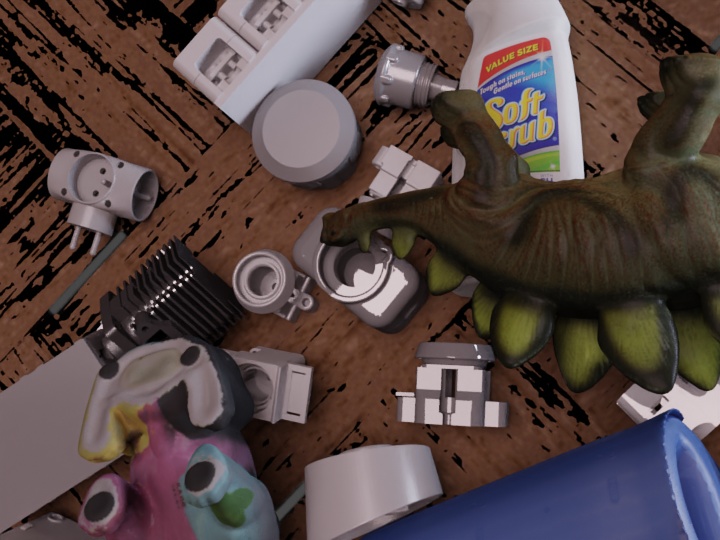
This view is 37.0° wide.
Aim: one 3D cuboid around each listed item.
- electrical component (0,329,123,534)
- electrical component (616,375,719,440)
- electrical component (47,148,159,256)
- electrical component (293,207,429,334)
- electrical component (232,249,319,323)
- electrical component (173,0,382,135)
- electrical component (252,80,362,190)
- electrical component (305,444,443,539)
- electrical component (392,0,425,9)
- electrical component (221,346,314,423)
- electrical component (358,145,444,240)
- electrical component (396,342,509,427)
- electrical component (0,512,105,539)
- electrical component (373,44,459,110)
[{"bbox_3d":[-0.238,0.123,0.823,0.150,0.061,0.089,-33,93,7],"label":"electrical component"},{"bbox_3d":[0.227,0.079,0.732,0.089,0.050,0.055,-45,74,3],"label":"electrical component"},{"bbox_3d":[-0.212,-0.052,0.863,0.077,0.044,0.079,15,84,15],"label":"electrical component"},{"bbox_3d":[0.000,0.000,0.796,0.095,0.059,0.053,40,91,16],"label":"electrical component"},{"bbox_3d":[-0.068,0.011,0.812,0.066,0.055,0.048,26,88,16],"label":"electrical component"},{"bbox_3d":[-0.064,-0.185,0.826,0.062,0.089,0.150,43,92,16],"label":"electrical component"},{"bbox_3d":[-0.038,-0.101,0.826,0.080,0.051,0.080,-2,80,13],"label":"electrical component"},{"bbox_3d":[0.008,0.157,0.748,0.099,0.099,0.064,-13,72,11],"label":"electrical component"},{"bbox_3d":[0.043,-0.237,0.835,0.044,0.044,0.065,23,92,16],"label":"electrical component"},{"bbox_3d":[-0.071,0.083,0.796,0.081,0.064,0.042,11,97,15],"label":"electrical component"},{"bbox_3d":[0.029,-0.054,0.806,0.066,0.048,0.055,31,82,16],"label":"electrical component"},{"bbox_3d":[0.067,0.081,0.767,0.078,0.058,0.057,1,84,14],"label":"electrical component"},{"bbox_3d":[-0.223,0.224,0.793,0.100,0.100,0.048,20,99,16],"label":"electrical component"},{"bbox_3d":[0.044,-0.142,0.818,0.062,0.048,0.048,17,85,9],"label":"electrical component"}]
